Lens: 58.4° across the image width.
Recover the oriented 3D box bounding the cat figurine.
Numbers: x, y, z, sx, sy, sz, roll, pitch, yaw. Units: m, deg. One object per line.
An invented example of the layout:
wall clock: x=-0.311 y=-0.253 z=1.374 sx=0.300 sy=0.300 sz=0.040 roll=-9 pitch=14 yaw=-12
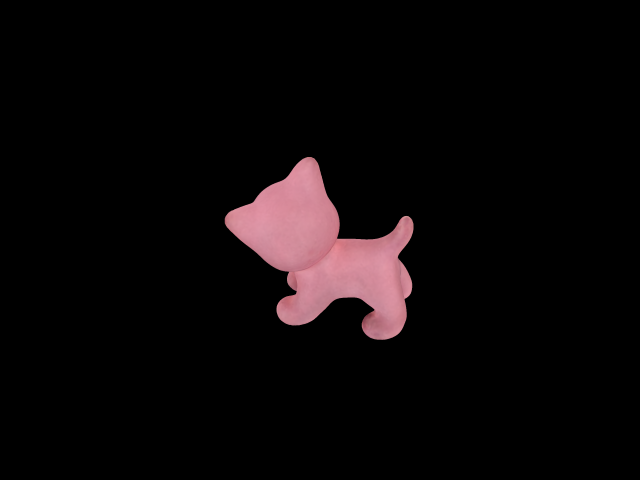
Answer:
cat figurine: x=0.004 y=0.001 z=0.400 sx=0.127 sy=0.118 sz=0.067 roll=5 pitch=36 yaw=8
